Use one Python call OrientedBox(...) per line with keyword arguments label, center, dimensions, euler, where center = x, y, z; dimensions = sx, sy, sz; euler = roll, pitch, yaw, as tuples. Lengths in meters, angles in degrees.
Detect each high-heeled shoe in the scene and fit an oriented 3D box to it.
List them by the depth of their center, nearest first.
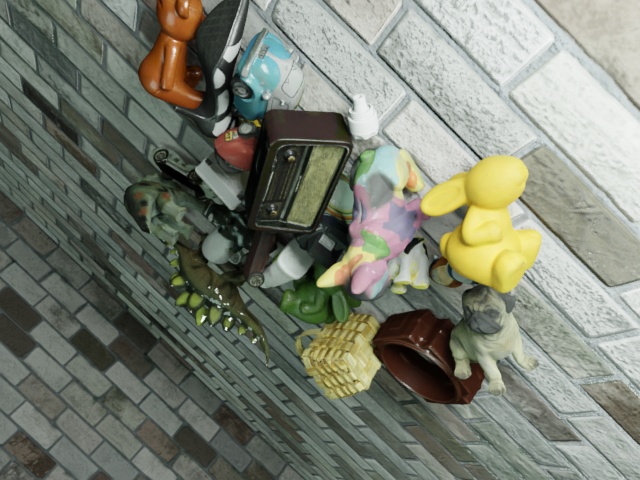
OrientedBox(label="high-heeled shoe", center=(-0.142, -0.273, 0.881), dimensions=(0.248, 0.145, 0.086), euler=(-50, 60, 25))

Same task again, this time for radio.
OrientedBox(label="radio", center=(-0.045, -0.105, 0.883), dimensions=(0.229, 0.131, 0.073), euler=(114, 151, -48))

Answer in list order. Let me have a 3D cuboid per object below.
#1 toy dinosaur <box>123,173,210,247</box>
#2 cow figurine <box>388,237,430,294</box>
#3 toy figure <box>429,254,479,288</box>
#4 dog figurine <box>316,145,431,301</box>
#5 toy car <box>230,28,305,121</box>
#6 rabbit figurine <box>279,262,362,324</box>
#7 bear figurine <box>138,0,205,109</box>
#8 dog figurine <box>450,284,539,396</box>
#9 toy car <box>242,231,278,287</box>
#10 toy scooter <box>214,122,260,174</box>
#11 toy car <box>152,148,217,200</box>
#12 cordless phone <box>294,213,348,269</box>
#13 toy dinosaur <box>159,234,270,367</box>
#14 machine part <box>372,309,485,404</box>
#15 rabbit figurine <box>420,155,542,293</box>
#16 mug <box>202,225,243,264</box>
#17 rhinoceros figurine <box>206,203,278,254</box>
OrientedBox(label="toy dinosaur", center=(-0.384, -0.082, 1.244), dimensions=(0.192, 0.131, 0.405), euler=(26, -178, 2))
OrientedBox(label="cow figurine", center=(0.130, 0.045, 0.963), dimensions=(0.068, 0.098, 0.167), euler=(14, 165, -23))
OrientedBox(label="toy figure", center=(0.226, 0.046, 0.878), dimensions=(0.154, 0.058, 0.064), euler=(-21, 74, 59))
OrientedBox(label="dog figurine", center=(0.074, -0.015, 0.818), dimensions=(0.109, 0.219, 0.191), euler=(7, 135, 41))
OrientedBox(label="toy car", center=(-0.077, -0.236, 0.834), dimensions=(0.103, 0.109, 0.161), euler=(24, 158, -3))
OrientedBox(label="rabbit figurine", center=(0.007, 0.113, 1.167), dimensions=(0.159, 0.121, 0.170), euler=(39, 135, 9))
OrientedBox(label="bear figurine", center=(-0.227, -0.329, 0.903), dimensions=(0.195, 0.132, 0.120), euler=(-53, 46, 32))
OrientedBox(label="dog figurine", center=(0.263, 0.136, 0.898), dimensions=(0.172, 0.121, 0.190), euler=(15, 135, 55))
OrientedBox(label="toy car", center=(-0.123, 0.008, 1.160), dimensions=(0.089, 0.053, 0.202), euler=(-115, 41, -56))
OrientedBox(label="toy scooter", center=(-0.083, -0.157, 0.930), dimensions=(0.184, 0.075, 0.135), euler=(17, 147, -32))
OrientedBox(label="toy car", center=(-0.317, -0.157, 1.262), dimensions=(0.202, 0.056, 0.073), euler=(30, 154, 24))
OrientedBox(label="cordless phone", center=(-0.001, -0.003, 1.074), dimensions=(0.146, 0.088, 0.184), euler=(38, 175, -31))
OrientedBox(label="toy dinosaur", center=(-0.278, 0.140, 1.453), dimensions=(0.472, 0.198, 0.105), euler=(37, 153, 13))
OrientedBox(label="machine part", center=(0.220, 0.245, 1.107), dimensions=(0.201, 0.087, 0.201), euler=(47, 149, -11))
OrientedBox(label="rabbit figurine", center=(0.229, -0.040, 0.736), dimensions=(0.163, 0.122, 0.173), euler=(31, 135, 37))
OrientedBox(label="mug", center=(-0.240, 0.010, 1.360), dimensions=(0.109, 0.081, 0.107), euler=(45, 142, 7))
OrientedBox(label="rhinoceros figurine", center=(-0.187, -0.019, 1.265), dimensions=(0.190, 0.073, 0.112), euler=(33, 150, 16))
